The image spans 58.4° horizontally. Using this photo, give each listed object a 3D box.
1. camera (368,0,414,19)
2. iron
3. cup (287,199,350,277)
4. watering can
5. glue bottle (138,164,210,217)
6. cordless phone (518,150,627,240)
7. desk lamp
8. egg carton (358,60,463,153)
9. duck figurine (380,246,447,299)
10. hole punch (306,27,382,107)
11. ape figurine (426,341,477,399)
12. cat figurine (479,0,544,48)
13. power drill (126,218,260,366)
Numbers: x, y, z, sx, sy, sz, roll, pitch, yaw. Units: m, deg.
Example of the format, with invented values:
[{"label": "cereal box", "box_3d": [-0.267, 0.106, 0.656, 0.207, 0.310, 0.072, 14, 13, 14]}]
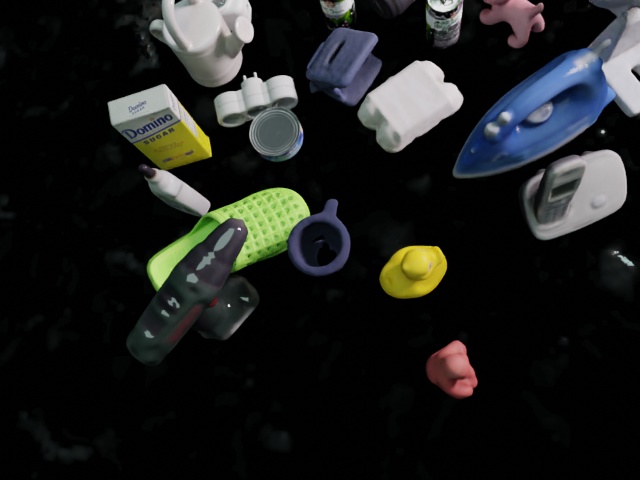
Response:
[{"label": "camera", "box_3d": [0.130, -0.445, 0.938, 0.143, 0.101, 0.137, 43, 87, 16]}, {"label": "iron", "box_3d": [0.304, -0.186, 0.828, 0.258, 0.141, 0.118, -36, 74, 0]}, {"label": "cup", "box_3d": [0.008, 0.003, 0.858, 0.091, 0.095, 0.118, 14, 80, 13]}, {"label": "watering can", "box_3d": [-0.192, -0.338, 0.919, 0.172, 0.194, 0.101, -12, 75, 7]}, {"label": "glue bottle", "box_3d": [-0.231, -0.081, 0.877, 0.078, 0.173, 0.037, 22, 82, 14]}, {"label": "cordless phone", "box_3d": [0.351, -0.076, 0.772, 0.147, 0.185, 0.094, -26, 74, 3]}, {"label": "desk lamp", "box_3d": [0.447, -0.315, 0.796, 0.118, 0.214, 0.203, -32, 74, 2]}, {"label": "egg carton", "box_3d": [0.140, -0.210, 0.898, 0.150, 0.069, 0.107, -36, 74, 0]}, {"label": "duck figurine", "box_3d": [0.135, 0.041, 0.832, 0.104, 0.086, 0.077, -27, 74, 3]}, {"label": "hole punch", "box_3d": [0.034, -0.286, 0.922, 0.101, 0.091, 0.109, 31, 84, 15]}, {"label": "ape figurine", "box_3d": [0.185, 0.177, 0.790, 0.076, 0.092, 0.078, 12, 79, 12]}, {"label": "cat figurine", "box_3d": [0.292, -0.378, 0.886, 0.127, 0.118, 0.067, 43, 87, 16]}, {"label": "power drill", "box_3d": [-0.160, 0.079, 0.810, 0.075, 0.208, 0.230, 40, 86, 16]}]
